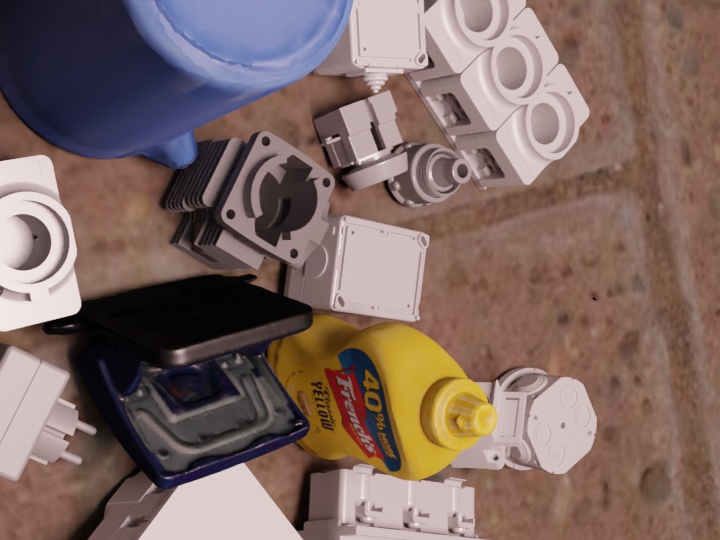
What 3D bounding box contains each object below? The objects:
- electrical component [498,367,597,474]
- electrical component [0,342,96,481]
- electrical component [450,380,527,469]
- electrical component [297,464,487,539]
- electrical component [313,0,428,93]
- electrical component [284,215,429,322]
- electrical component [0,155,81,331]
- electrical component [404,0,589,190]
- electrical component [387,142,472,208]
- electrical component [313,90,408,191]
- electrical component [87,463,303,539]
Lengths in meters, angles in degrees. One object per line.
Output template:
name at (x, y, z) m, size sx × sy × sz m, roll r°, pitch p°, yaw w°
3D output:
electrical component at (0.140, 0.117, 0.834) m, size 0.080 × 0.051 × 0.080 m, roll -1°, pitch 91°, yaw -35°
electrical component at (-0.187, 0.086, 0.610) m, size 0.077 × 0.047 × 0.065 m, roll 32°, pitch 73°, yaw -31°
electrical component at (0.080, 0.114, 0.780) m, size 0.063 × 0.081 × 0.042 m, roll 67°, pitch 29°, yaw -47°
electrical component at (0.023, 0.173, 0.742) m, size 0.121 × 0.079 × 0.063 m, roll 15°, pitch 67°, yaw -34°
electrical component at (0.003, -0.167, 0.726) m, size 0.062 × 0.061 × 0.096 m, roll -6°, pitch 94°, yaw -35°
electrical component at (0.000, 0.000, 0.733) m, size 0.096 × 0.061 × 0.061 m, roll 10°, pitch 85°, yaw -43°
electrical component at (-0.193, -0.015, 0.598) m, size 0.050 × 0.056 × 0.089 m, roll -15°, pitch 99°, yaw -34°
electrical component at (0.096, -0.145, 0.791) m, size 0.089 × 0.062 × 0.150 m, roll -47°, pitch 116°, yaw -24°
electrical component at (0.053, -0.069, 0.763) m, size 0.048 × 0.062 × 0.048 m, roll -1°, pitch 92°, yaw -35°
electrical component at (0.004, -0.087, 0.740) m, size 0.066 × 0.048 × 0.055 m, roll -25°, pitch 97°, yaw -32°
electrical component at (-0.120, 0.199, 0.623) m, size 0.105 × 0.060 × 0.186 m, roll 57°, pitch 44°, yaw -21°
